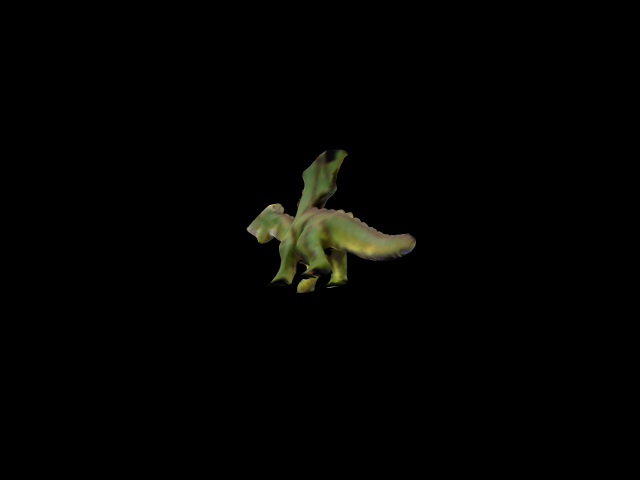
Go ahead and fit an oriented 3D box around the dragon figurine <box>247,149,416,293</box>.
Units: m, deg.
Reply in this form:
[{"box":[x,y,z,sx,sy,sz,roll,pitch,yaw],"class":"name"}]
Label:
[{"box":[0.003,-0.043,0.850,0.121,0.247,0.406,17,-26,-37],"class":"dragon figurine"}]
